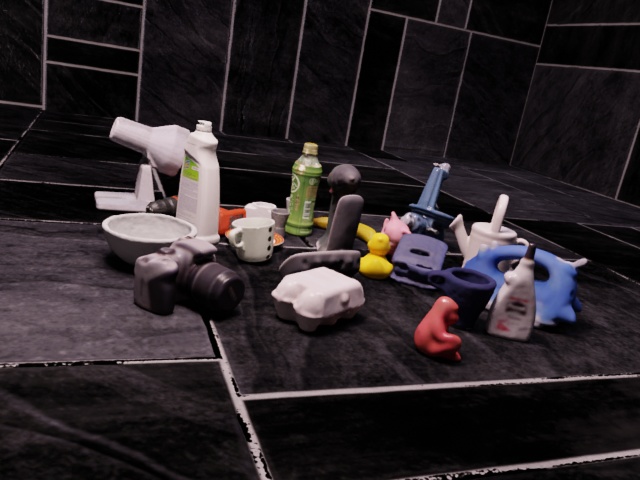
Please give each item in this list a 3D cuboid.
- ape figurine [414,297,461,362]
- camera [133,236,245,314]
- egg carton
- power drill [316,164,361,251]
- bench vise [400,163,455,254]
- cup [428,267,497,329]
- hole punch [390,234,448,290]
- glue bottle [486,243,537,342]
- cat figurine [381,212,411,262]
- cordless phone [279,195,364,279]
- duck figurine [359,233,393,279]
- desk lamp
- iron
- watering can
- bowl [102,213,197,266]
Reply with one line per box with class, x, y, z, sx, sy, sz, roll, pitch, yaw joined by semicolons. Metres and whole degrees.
ape figurine;0.189;0.133;0.886;0.076;0.092;0.078;12;17;7
camera;-0.196;0.058;0.900;0.136;0.101;0.144;20;19;32
egg carton;0.000;0.096;0.941;0.107;0.069;0.151;22;20;35
power drill;0.045;-0.072;1.280;0.075;0.208;0.229;7;17;-7
bench vise;0.274;-0.077;1.408;0.121;0.220;0.208;14;17;16
cup;0.242;0.104;1.008;0.117;0.095;0.092;11;17;6
hole punch;0.209;0.043;1.198;0.108;0.091;0.101;14;17;14
glue bottle;0.341;0.087;0.981;0.078;0.173;0.037;10;16;0
cat figurine;0.163;-0.009;1.300;0.067;0.118;0.127;7;17;-10
cordless phone;0.010;0.004;1.049;0.148;0.185;0.093;-3;20;-35
duck figurine;0.121;0.029;1.204;0.077;0.086;0.104;11;17;5
desk lamp;-0.421;-0.178;1.362;0.204;0.213;0.117;1;18;-26
iron;0.381;0.070;1.116;0.257;0.141;0.119;18;18;27
watering can;0.381;-0.009;1.288;0.173;0.194;0.101;8;17;-5
bowl;-0.312;0.008;1.048;0.167;0.075;0.167;9;16;-2
